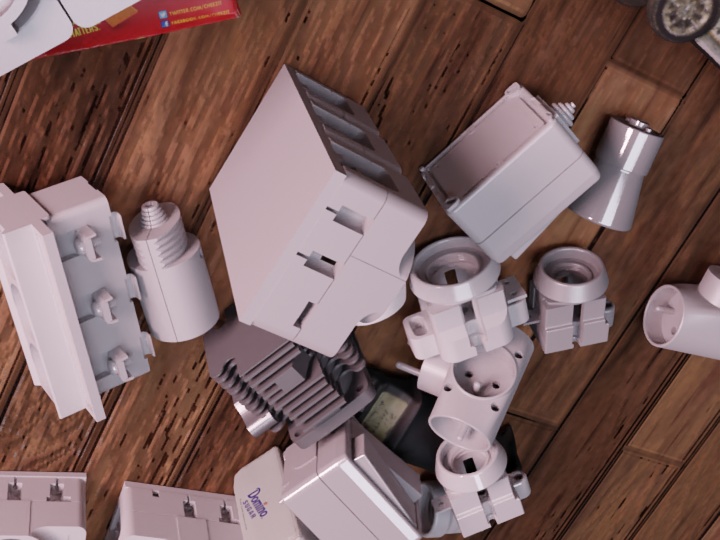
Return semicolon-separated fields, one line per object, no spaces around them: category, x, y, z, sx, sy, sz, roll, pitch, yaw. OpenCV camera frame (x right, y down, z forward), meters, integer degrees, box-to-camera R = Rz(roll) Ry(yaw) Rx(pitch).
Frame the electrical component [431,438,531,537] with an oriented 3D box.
electrical component;0.077;0.140;0.716;0.066;0.048;0.055;-22;125;-2

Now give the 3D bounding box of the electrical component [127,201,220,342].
electrical component;-0.112;-0.003;0.628;0.043;0.043;0.081;-15;122;-6

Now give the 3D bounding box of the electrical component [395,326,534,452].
electrical component;0.063;0.068;0.704;0.079;0.077;0.044;21;152;15

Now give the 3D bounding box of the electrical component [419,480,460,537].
electrical component;0.067;0.173;0.780;0.046;0.040;0.040;4;118;-22

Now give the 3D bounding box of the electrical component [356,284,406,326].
electrical component;0.000;0.000;0.659;0.066;0.048;0.055;-23;115;-1

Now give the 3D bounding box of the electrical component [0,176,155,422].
electrical component;-0.164;0.014;0.611;0.063;0.079;0.121;-24;125;-26

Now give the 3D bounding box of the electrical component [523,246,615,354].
electrical component;0.137;0.019;0.706;0.066;0.048;0.055;-11;129;-8

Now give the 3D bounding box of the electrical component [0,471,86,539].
electrical component;-0.275;0.188;0.685;0.186;0.060;0.105;4;118;-17

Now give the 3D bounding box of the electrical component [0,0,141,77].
electrical component;-0.162;-0.130;0.444;0.150;0.061;0.089;-28;121;2

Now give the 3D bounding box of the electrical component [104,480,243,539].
electrical component;-0.138;0.229;0.744;0.089;0.061;0.150;13;115;-21

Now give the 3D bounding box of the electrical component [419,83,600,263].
electrical component;0.095;-0.060;0.639;0.096;0.061;0.061;-42;121;10

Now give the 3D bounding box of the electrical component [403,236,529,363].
electrical component;0.063;0.016;0.678;0.078;0.058;0.057;-20;125;-3

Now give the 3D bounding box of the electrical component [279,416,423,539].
electrical component;0.002;0.147;0.696;0.061;0.061;0.096;-36;109;13

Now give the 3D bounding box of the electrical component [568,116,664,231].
electrical component;0.161;-0.062;0.668;0.044;0.044;0.065;13;110;-21

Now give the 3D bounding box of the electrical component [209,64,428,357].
electrical component;-0.025;-0.034;0.570;0.062;0.150;0.089;25;110;-25

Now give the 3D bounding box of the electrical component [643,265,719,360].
electrical component;0.247;0.023;0.737;0.077;0.044;0.079;12;115;-21
